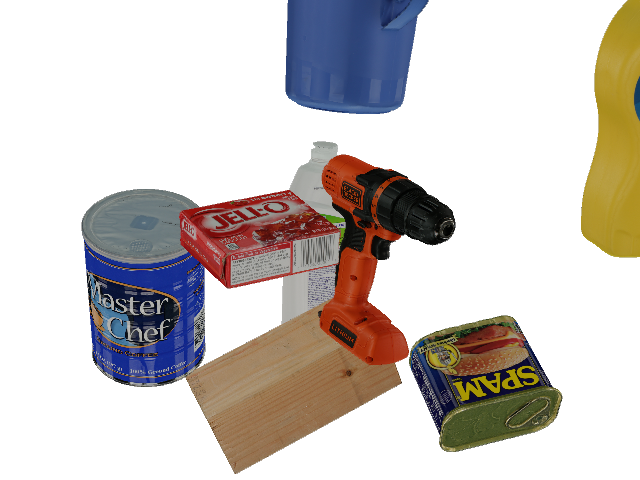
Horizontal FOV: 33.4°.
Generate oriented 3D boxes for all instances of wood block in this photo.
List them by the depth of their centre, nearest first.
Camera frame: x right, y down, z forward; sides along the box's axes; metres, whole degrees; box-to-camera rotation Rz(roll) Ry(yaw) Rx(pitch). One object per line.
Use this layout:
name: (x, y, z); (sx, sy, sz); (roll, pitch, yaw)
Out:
wood block: (-0.029, 0.152, 1.161); (0.206, 0.091, 0.090); (-27, 30, -10)

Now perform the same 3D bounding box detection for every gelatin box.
gelatin box: (-0.042, -0.003, 0.728); (0.089, 0.030, 0.073); (-12, 30, -28)

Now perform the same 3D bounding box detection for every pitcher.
pitcher: (0.038, -0.235, 0.924); (0.145, 0.243, 0.149); (7, 15, 7)

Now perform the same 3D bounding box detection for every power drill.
power drill: (0.060, 0.023, 1.047); (0.057, 0.188, 0.185); (-6, 23, -31)

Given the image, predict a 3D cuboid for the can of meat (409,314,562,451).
can of meat: (0.131, 0.114, 0.869); (0.102, 0.057, 0.084); (-11, 47, -11)

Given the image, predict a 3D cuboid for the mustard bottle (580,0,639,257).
mustard bottle: (0.205, -0.088, 0.621); (0.096, 0.192, 0.058); (-12, 29, -16)

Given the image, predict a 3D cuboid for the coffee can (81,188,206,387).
coffee can: (-0.150, 0.041, 0.925); (0.103, 0.140, 0.103); (3, 35, -2)

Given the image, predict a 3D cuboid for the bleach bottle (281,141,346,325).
bleach bottle: (0.006, 0.006, 1.291); (0.102, 0.251, 0.068); (-7, 19, -30)
